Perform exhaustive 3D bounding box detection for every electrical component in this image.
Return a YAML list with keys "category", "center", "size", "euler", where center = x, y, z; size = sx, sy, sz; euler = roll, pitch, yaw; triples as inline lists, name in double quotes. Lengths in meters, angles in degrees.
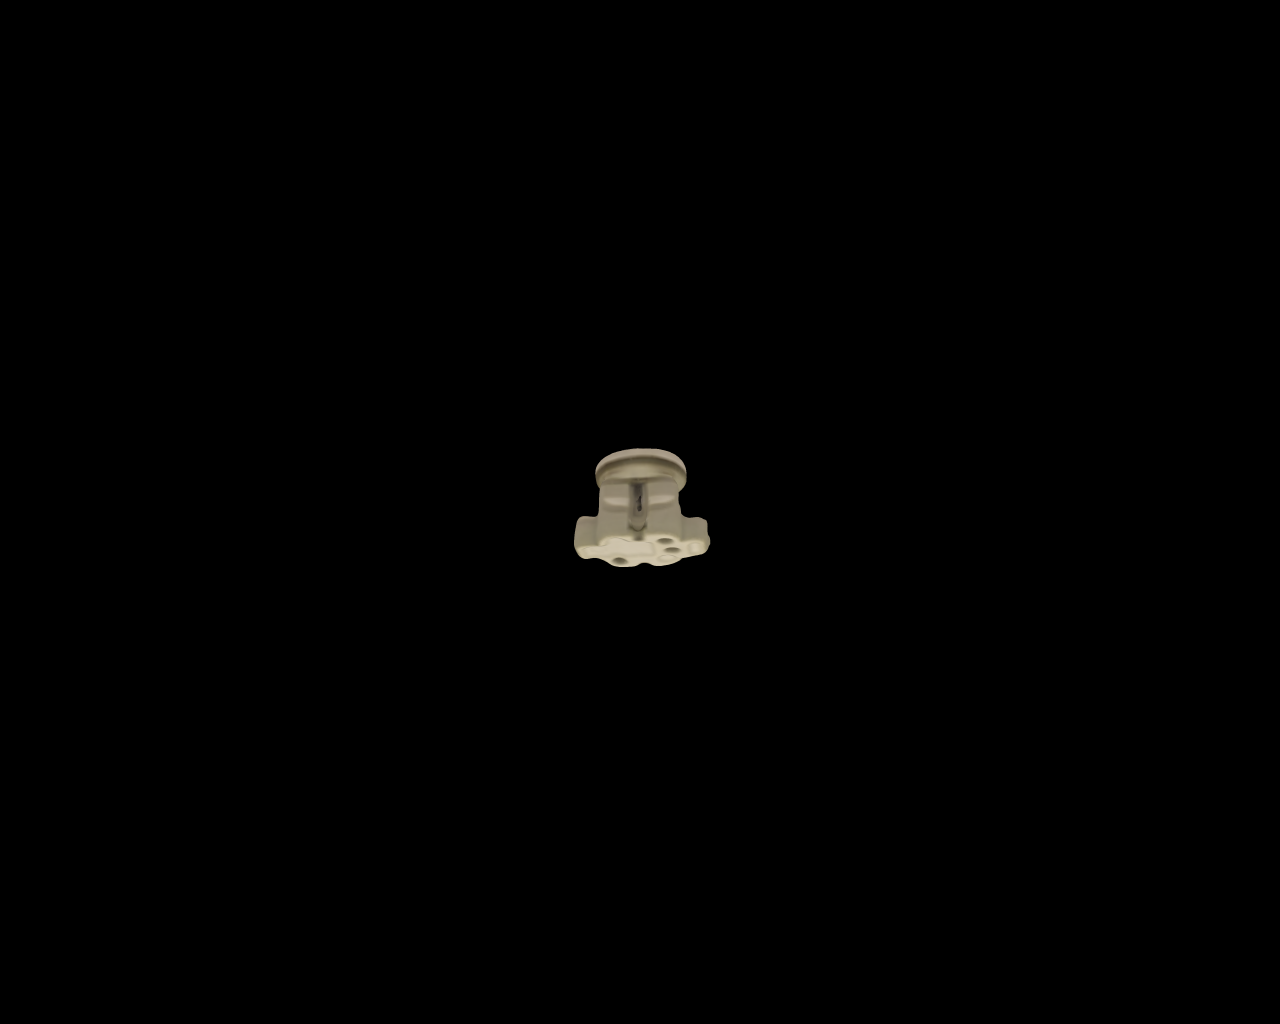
- category: "electrical component"
  center: [0.001, -0.003, 0.650]
  size: [0.078, 0.057, 0.058]
  euler: [-2, -24, 5]
